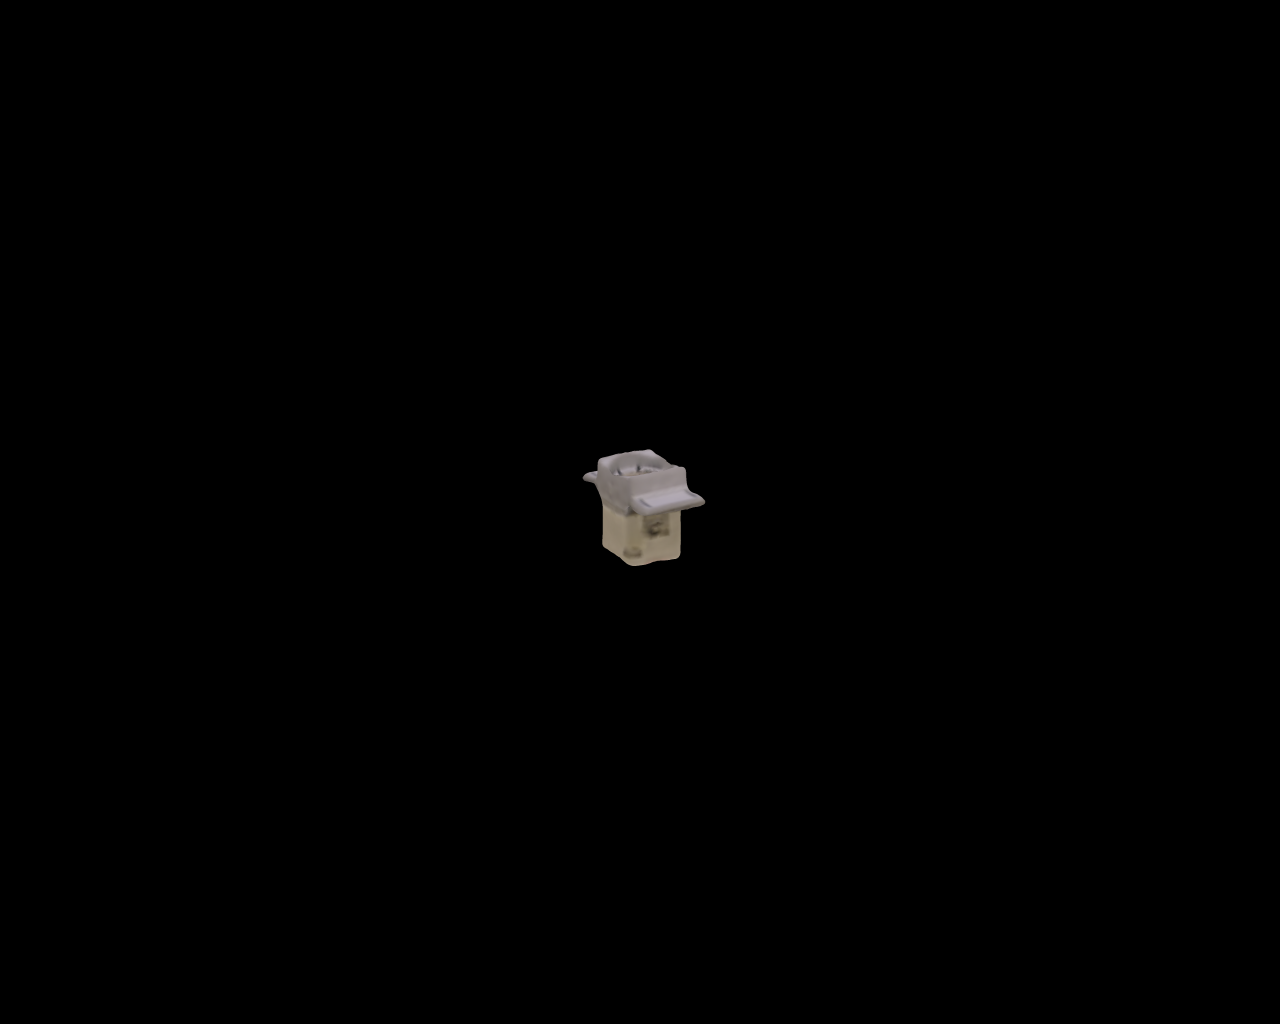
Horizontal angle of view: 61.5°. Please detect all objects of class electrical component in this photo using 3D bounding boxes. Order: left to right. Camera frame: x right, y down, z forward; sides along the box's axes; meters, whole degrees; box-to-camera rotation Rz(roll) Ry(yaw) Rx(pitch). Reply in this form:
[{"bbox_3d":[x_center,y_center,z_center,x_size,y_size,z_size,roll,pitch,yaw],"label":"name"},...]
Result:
[{"bbox_3d":[0.001,-0.003,0.650,0.042,0.063,0.081,-10,23,-26],"label":"electrical component"}]
